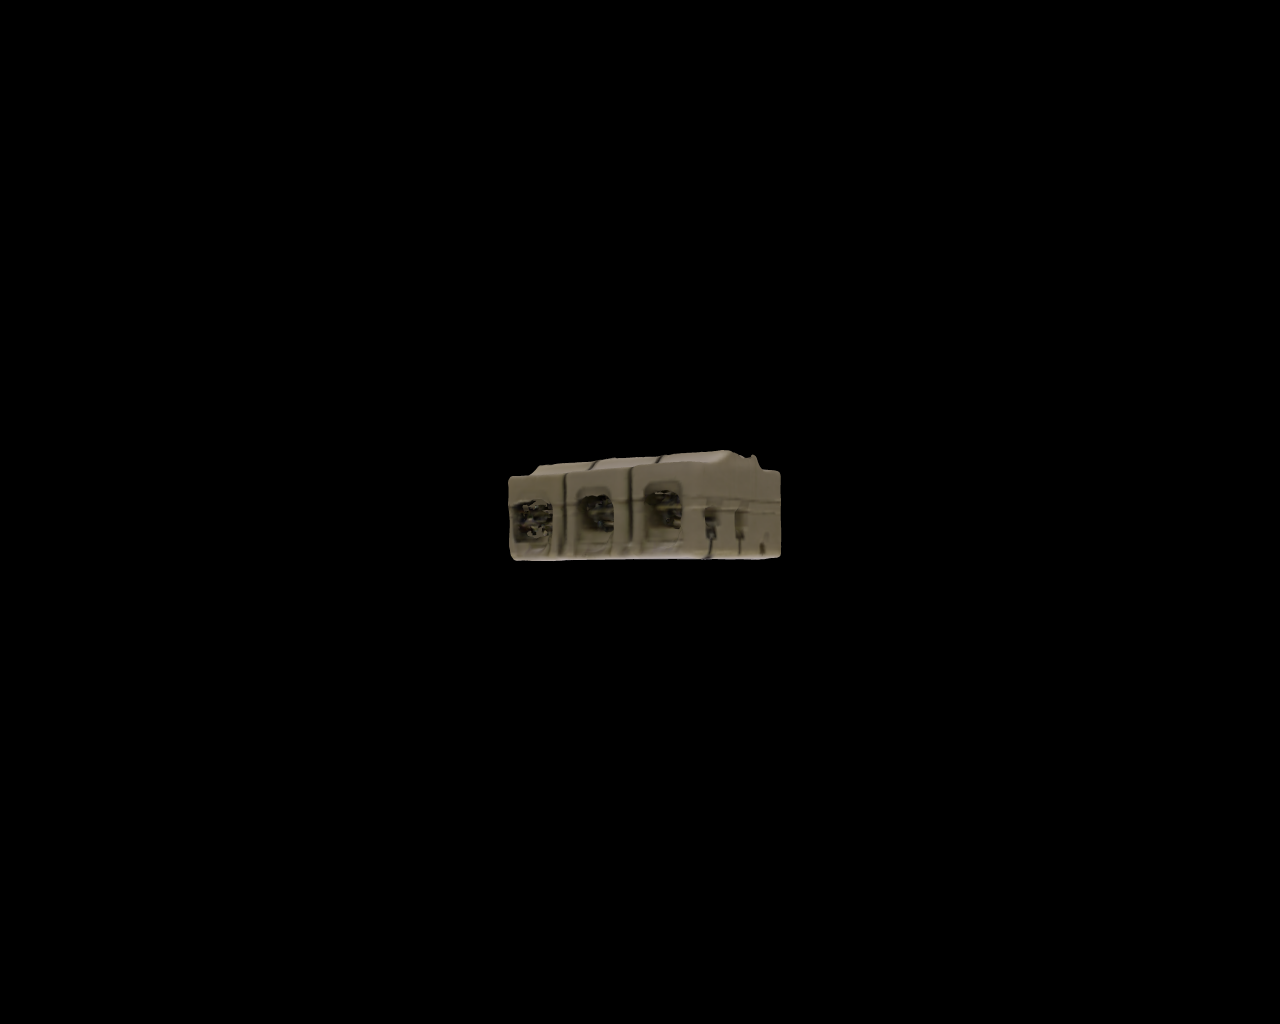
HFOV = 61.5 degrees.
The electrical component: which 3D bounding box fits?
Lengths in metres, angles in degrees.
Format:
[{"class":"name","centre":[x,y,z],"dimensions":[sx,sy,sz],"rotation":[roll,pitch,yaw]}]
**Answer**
[{"class":"electrical component","centre":[0.001,-0.003,0.650],"dimensions":[0.150,0.061,0.089],"rotation":[-2,-2,40]}]
